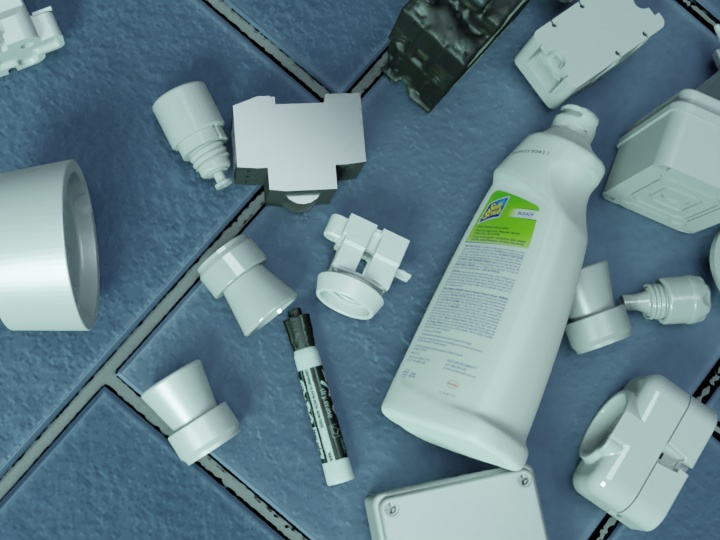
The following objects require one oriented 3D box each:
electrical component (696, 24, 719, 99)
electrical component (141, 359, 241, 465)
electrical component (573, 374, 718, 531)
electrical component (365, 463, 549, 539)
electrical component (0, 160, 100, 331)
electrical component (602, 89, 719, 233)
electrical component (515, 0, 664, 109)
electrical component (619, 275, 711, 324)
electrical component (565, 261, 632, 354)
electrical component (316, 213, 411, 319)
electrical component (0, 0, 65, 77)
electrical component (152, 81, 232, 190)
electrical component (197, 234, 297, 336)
[{"bbox_3d":[0.288,-0.151,0.803,0.066,0.047,0.076,-18,82,-11],"label":"electrical component"},{"bbox_3d":[-0.109,0.093,0.699,0.045,0.045,0.055,-32,87,-13],"label":"electrical component"},{"bbox_3d":[0.191,0.121,0.736,0.059,0.053,0.095,35,77,-2],"label":"electrical component"},{"bbox_3d":[0.067,0.190,0.704,0.109,0.056,0.108,-10,82,-10],"label":"electrical component"},{"bbox_3d":[-0.204,-0.013,0.674,0.060,0.108,0.108,-6,81,-4],"label":"electrical component"},{"bbox_3d":[0.227,-0.073,0.746,0.078,0.113,0.057,23,80,-4],"label":"electrical component"},{"bbox_3d":[0.164,-0.164,0.782,0.089,0.055,0.050,-35,87,-13],"label":"electrical component"},{"bbox_3d":[0.216,0.022,0.768,0.061,0.035,0.035,-3,80,-6],"label":"electrical component"},{"bbox_3d":[0.161,0.026,0.753,0.045,0.045,0.055,-19,84,-12],"label":"electrical component"},{"bbox_3d":[0.000,0.000,0.733,0.066,0.048,0.055,25,70,-4],"label":"electrical component"},{"bbox_3d":[-0.246,-0.166,0.718,0.078,0.058,0.057,-24,87,-12],"label":"electrical component"},{"bbox_3d":[-0.110,-0.092,0.734,0.040,0.040,0.078,-26,85,-12],"label":"electrical component"},{"bbox_3d":[-0.076,0.010,0.719,0.045,0.045,0.055,-39,87,-13],"label":"electrical component"}]
